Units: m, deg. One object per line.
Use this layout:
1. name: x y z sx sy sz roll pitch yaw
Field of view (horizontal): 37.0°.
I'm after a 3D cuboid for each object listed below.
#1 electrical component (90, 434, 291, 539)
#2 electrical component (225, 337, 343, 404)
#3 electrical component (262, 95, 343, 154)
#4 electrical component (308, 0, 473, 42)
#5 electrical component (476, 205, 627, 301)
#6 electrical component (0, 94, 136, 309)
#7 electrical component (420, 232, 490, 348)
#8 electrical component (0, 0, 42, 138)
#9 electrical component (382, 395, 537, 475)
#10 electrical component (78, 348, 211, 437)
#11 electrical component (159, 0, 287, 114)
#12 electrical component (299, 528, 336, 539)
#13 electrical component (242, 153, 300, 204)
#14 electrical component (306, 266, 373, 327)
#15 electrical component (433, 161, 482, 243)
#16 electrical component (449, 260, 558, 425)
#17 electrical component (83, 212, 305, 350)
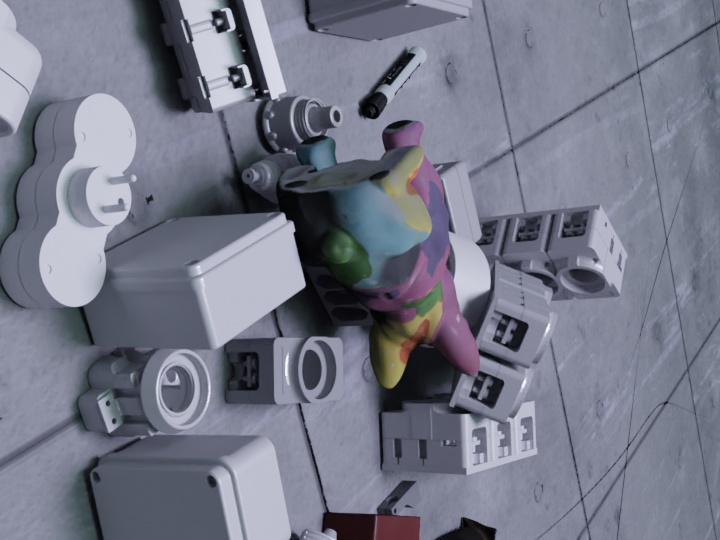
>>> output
1. electrical component: -0.110 0.151 0.690 0.057 0.113 0.078 -25 107 -58
2. electrical component: -0.054 0.077 0.834 0.089 0.056 0.050 6 82 -56
3. electrical component: -0.044 -0.119 0.864 0.048 0.062 0.048 9 79 -56
4. electrical component: 0.026 -0.243 0.941 0.109 0.109 0.056 -9 91 -57
5. electrical component: 0.191 -0.010 1.129 0.089 0.150 0.061 50 47 -42
6. electrical component: -0.167 -0.044 0.660 0.052 0.074 0.138 33 60 -50
7. electrical component: 0.055 0.010 0.965 0.060 0.108 0.108 25 66 -46
8. electrical component: -0.227 -0.122 0.594 0.095 0.054 0.059 41 54 -47
9. electrical component: 0.097 0.151 1.024 0.150 0.089 0.061 2 85 -57
10. electrical component: -0.137 0.079 0.708 0.078 0.057 0.058 -36 116 -52
11. electrical component: -0.105 -0.177 0.770 0.063 0.079 0.121 -24 109 -25
12. electrical component: -0.037 0.242 0.853 0.043 0.043 0.081 58 43 -36
13. electrical component: -0.064 -0.072 0.849 0.078 0.040 0.040 -3 89 -57
14. electrical component: 0.000 0.000 0.932 0.076 0.047 0.065 -56 131 -43
15. electrical component: 0.073 -0.065 1.036 0.061 0.062 0.096 -37 117 -52
16. electrical component: 0.136 0.065 1.016 0.186 0.060 0.105 -54 166 -77
17. electrical component: -0.110 0.006 0.709 0.109 0.109 0.056 -36 119 -52
